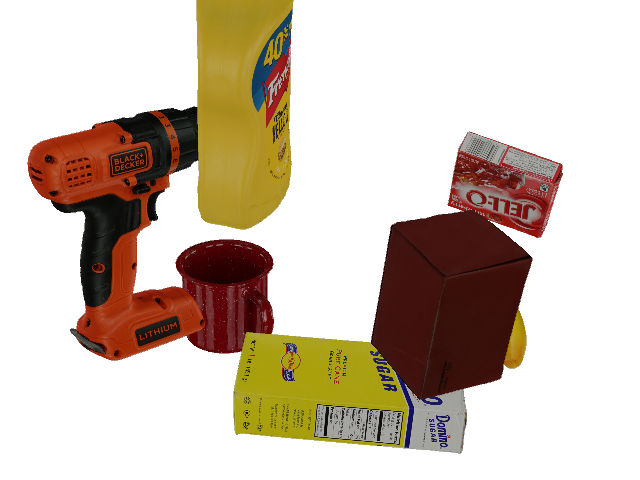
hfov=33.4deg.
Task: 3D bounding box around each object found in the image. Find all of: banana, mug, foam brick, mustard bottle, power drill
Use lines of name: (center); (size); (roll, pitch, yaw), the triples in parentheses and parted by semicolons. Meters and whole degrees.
banana: (0.163, 0.069, 1.117); (0.069, 0.037, 0.198); (-35, 38, -13)
mug: (-0.084, 0.060, 1.028); (0.093, 0.081, 0.117); (-22, 36, -37)
foam brick: (0.064, 0.031, 0.538); (0.052, 0.078, 0.051); (-9, 36, -26)
mustard bottle: (-0.047, -0.108, 0.677); (0.058, 0.192, 0.096); (12, 38, 12)
power drill: (-0.139, -0.010, 0.859); (0.184, 0.188, 0.057); (-18, 25, -36)

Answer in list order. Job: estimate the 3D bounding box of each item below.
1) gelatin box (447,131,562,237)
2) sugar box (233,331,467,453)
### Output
gelatin box: (0.159, -0.047, 0.927); (0.089, 0.030, 0.073); (22, -35, 15)
sugar box: (0.023, 0.117, 0.838); (0.176, 0.048, 0.093); (2, 27, 2)
